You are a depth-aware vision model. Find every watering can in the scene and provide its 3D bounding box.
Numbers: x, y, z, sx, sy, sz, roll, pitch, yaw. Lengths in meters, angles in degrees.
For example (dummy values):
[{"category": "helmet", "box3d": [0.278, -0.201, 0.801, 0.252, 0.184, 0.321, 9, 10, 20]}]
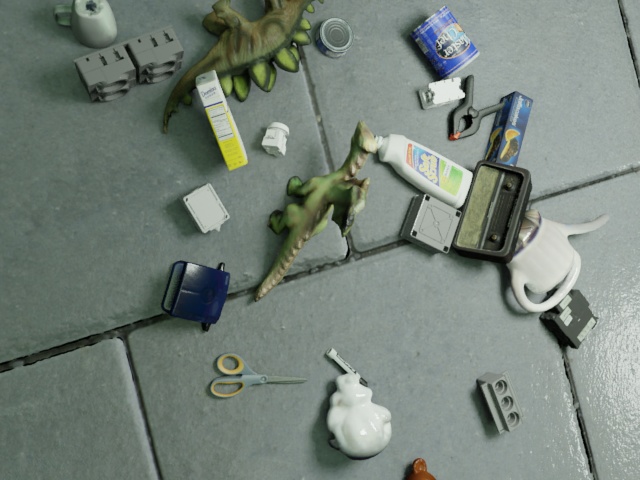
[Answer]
[{"category": "watering can", "box3d": [0.570, 0.010, 1.277, 0.223, 0.103, 0.351, 43, 75, -11]}]

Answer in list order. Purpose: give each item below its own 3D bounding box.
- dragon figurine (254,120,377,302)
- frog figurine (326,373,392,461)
[{"category": "dragon figurine", "box3d": [0.003, -0.051, 1.021, 0.121, 0.242, 0.415, 29, 75, -21]}, {"category": "frog figurine", "box3d": [0.082, 0.365, 1.076, 0.137, 0.123, 0.158, 0, 98, 0]}]
